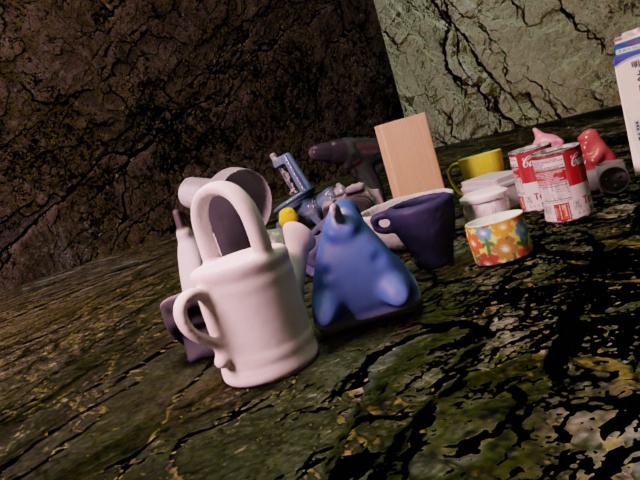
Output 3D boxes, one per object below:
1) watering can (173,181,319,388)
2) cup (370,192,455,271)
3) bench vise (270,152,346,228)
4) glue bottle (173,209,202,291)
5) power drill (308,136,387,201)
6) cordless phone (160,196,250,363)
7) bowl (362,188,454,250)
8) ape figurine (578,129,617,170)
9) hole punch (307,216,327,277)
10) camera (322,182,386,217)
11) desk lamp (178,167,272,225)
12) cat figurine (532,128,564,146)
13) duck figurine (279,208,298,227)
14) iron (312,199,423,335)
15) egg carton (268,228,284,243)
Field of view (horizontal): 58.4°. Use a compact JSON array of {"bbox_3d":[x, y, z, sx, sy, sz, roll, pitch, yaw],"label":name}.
[{"bbox_3d":[-0.072,0.034,0.573,0.100,0.194,0.173,-13,10,23],"label":"watering can"},{"bbox_3d":[0.131,-0.005,0.769,0.117,0.095,0.092,-13,9,22],"label":"cup"},{"bbox_3d":[-0.034,-0.125,1.419,0.207,0.220,0.121,-15,9,12],"label":"bench vise"},{"bbox_3d":[-0.172,0.039,0.797,0.037,0.173,0.078,-15,9,11],"label":"glue bottle"},{"bbox_3d":[0.097,-0.157,1.412,0.230,0.208,0.075,-21,10,-25],"label":"power drill"},{"bbox_3d":[-0.124,0.037,0.680,0.147,0.185,0.094,-17,9,-4],"label":"cordless phone"},{"bbox_3d":[0.147,-0.028,0.945,0.167,0.075,0.167,-16,9,3],"label":"bowl"},{"bbox_3d":[0.496,-0.157,1.044,0.076,0.092,0.078,-12,10,28],"label":"ape figurine"},{"bbox_3d":[0.009,0.003,0.956,0.101,0.091,0.108,-19,9,-12],"label":"hole punch"},{"bbox_3d":[0.069,-0.066,1.249,0.143,0.101,0.137,-15,9,13],"label":"camera"},{"bbox_3d":[-0.169,-0.017,1.010,0.118,0.213,0.202,-24,12,-41],"label":"desk lamp"},{"bbox_3d":[0.439,-0.165,1.114,0.067,0.118,0.128,-15,9,12],"label":"cat figurine"},{"bbox_3d":[-0.067,-0.035,1.356,0.078,0.086,0.104,-20,9,-22],"label":"duck figurine"},{"bbox_3d":[0.041,0.011,0.675,0.118,0.141,0.258,-16,9,7],"label":"iron"},{"bbox_3d":[-0.125,0.023,1.160,0.107,0.069,0.149,-23,11,-35],"label":"egg carton"}]
